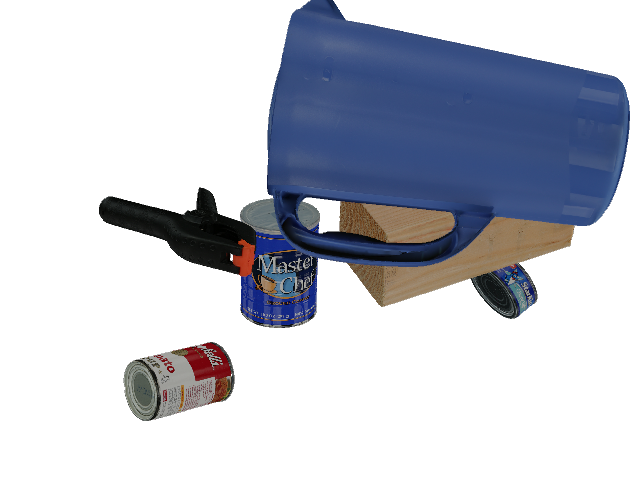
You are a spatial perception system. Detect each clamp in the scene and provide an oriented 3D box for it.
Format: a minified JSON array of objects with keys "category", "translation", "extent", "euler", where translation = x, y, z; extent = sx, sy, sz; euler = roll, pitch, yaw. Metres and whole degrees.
[{"category":"clamp","translation":[-0.107,-0.013,0.975],"extent":[0.172,0.039,0.120],"euler":[26,32,36]}]

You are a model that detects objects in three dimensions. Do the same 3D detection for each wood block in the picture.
[{"category":"wood block","translation":[0.129,-0.024,0.996],"extent":[0.205,0.090,0.091],"euler":[-17,43,-20]}]

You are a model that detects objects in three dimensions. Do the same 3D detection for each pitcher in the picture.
[{"category":"pitcher","translation":[0.083,-0.070,0.754],"extent":[0.243,0.149,0.145],"euler":[9,37,2]}]

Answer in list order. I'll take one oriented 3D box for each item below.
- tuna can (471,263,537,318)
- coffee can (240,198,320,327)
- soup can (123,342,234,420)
[{"category":"tuna can","translation":[0.219,0.052,1.286],"extent":[0.033,0.086,0.086],"euler":[-37,11,-15]},{"category":"coffee can","translation":[-0.054,0.028,1.394],"extent":[0.103,0.140,0.103],"euler":[1,25,-1]},{"category":"soup can","translation":[-0.155,0.153,1.162],"extent":[0.102,0.068,0.069],"euler":[-9,6,-42]}]
